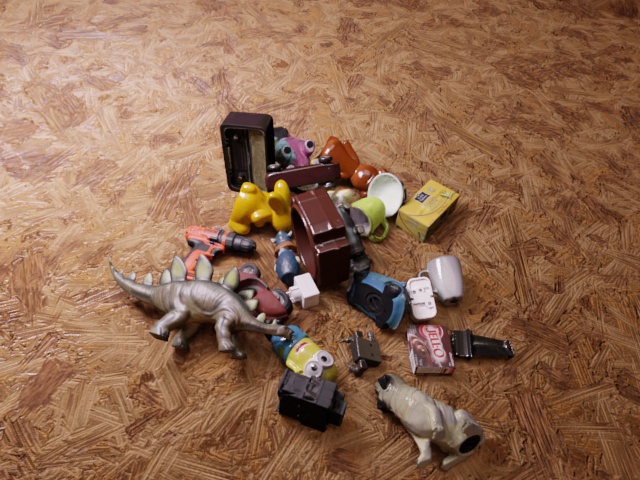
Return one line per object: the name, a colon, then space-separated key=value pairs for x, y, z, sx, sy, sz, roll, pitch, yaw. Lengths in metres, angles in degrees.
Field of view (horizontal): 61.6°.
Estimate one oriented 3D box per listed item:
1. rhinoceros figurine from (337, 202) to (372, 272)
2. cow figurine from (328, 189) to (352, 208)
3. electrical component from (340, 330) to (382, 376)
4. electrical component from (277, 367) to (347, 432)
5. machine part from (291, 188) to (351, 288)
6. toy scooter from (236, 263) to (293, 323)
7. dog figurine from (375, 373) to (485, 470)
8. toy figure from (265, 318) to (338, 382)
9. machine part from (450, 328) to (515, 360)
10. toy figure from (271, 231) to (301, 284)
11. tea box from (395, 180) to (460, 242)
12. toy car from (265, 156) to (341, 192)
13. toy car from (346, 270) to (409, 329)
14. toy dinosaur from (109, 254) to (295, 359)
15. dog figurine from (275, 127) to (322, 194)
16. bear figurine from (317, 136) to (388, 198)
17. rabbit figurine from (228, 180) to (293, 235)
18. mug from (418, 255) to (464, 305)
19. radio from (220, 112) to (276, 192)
rhinoceros figurine: x=0.070 y=-0.003 z=1.344 sx=0.073 sy=0.112 sz=0.190 roll=-19 pitch=64 yaw=-11
cow figurine: x=0.015 y=-0.084 z=1.437 sx=0.167 sy=0.098 sz=0.068 roll=-13 pitch=10 yaw=-20
electrical component: x=0.089 y=0.244 z=1.170 sx=0.078 sy=0.045 sz=0.102 roll=15 pitch=44 yaw=-30
electrical component: x=-0.015 y=0.314 z=1.045 sx=0.134 sy=0.114 sz=0.058 roll=16 pitch=50 yaw=11
machine part: x=-0.003 y=-0.004 z=1.278 sx=0.087 sy=0.201 sz=0.201 roll=-15 pitch=51 yaw=-13
toy scooter: x=-0.159 y=0.139 z=1.221 sx=0.135 sy=0.075 sz=0.184 roll=-33 pitch=57 yaw=-27
dog figurine: x=0.215 y=0.338 z=1.066 sx=0.172 sy=0.121 sz=0.191 roll=20 pitch=19 yaw=-32
toy figure: x=-0.037 y=0.241 z=1.135 sx=0.180 sy=0.089 sz=0.082 roll=32 pitch=83 yaw=35
machine part: x=0.362 y=0.237 z=1.202 sx=0.139 sy=0.039 sz=0.084 roll=8 pitch=42 yaw=4
toy figure: x=-0.085 y=0.041 z=1.329 sx=0.064 sy=0.057 sz=0.155 roll=1 pitch=43 yaw=-12
tea box: x=0.294 y=-0.081 z=1.466 sx=0.098 sy=0.068 sz=0.169 roll=32 pitch=54 yaw=21
toy car: x=-0.046 y=-0.170 z=1.427 sx=0.202 sy=0.089 sz=0.053 roll=-11 pitch=17 yaw=-2
toy car: x=0.145 y=0.129 z=1.250 sx=0.162 sy=0.109 sz=0.103 roll=28 pitch=26 yaw=34
toy dinosaur: x=-0.277 y=0.135 z=1.159 sx=0.472 sy=0.105 sz=0.198 roll=11 pitch=64 yaw=11
dog figurine: x=-0.086 y=-0.231 z=1.554 sx=0.108 sy=0.191 sz=0.219 roll=-22 pitch=19 yaw=-17
bear figurine: x=0.087 y=-0.208 z=1.549 sx=0.196 sy=0.120 sz=0.132 roll=31 pitch=3 yaw=-10
rabbit figurine: x=-0.130 y=-0.080 z=1.391 sx=0.173 sy=0.162 sz=0.122 roll=29 pitch=36 yaw=-3
mug: x=0.297 y=0.102 z=1.294 sx=0.110 sy=0.080 sz=0.107 roll=-7 pitch=56 yaw=-5
radio: x=-0.191 y=-0.230 z=1.453 sx=0.131 sy=0.229 sz=0.073 roll=10 pitch=43 yaw=9
